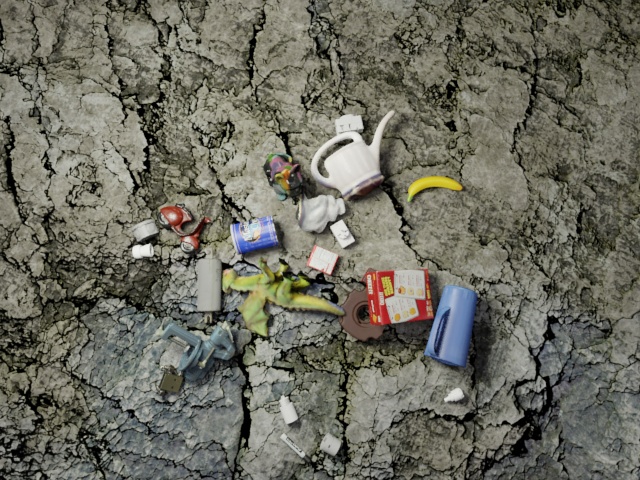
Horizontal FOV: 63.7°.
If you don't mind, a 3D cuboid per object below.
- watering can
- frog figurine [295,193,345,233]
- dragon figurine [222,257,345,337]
[{"bbox_3d":[0.142,-0.273,1.726,0.347,0.104,0.225,-30,83,5],"label":"watering can"},{"bbox_3d":[0.005,-0.086,1.701,0.159,0.125,0.135,6,115,-9],"label":"frog figurine"},{"bbox_3d":[-0.146,0.204,1.673,0.412,0.123,0.241,36,100,7],"label":"dragon figurine"}]
